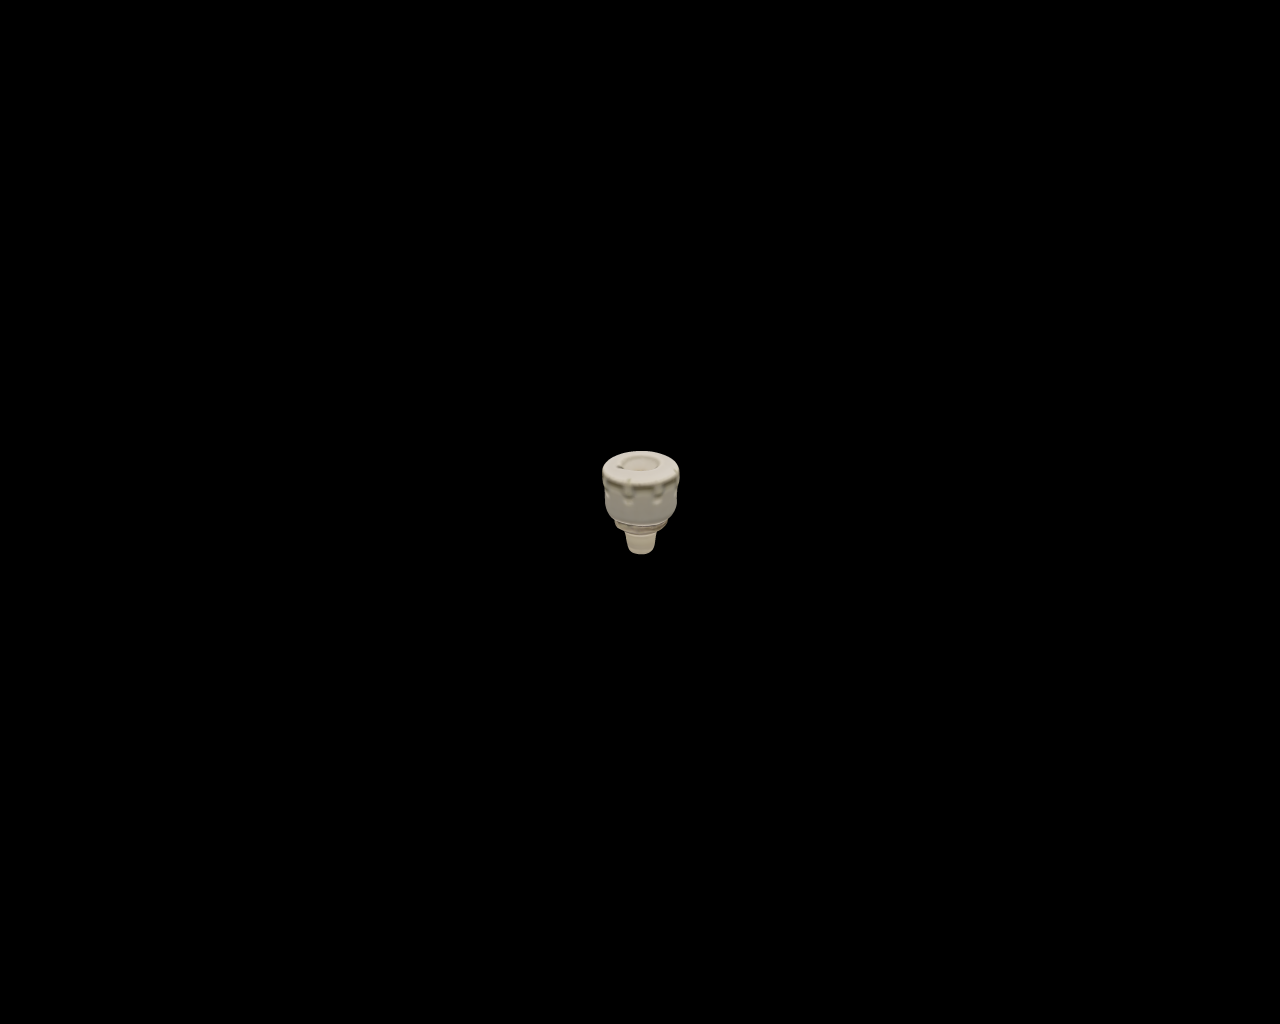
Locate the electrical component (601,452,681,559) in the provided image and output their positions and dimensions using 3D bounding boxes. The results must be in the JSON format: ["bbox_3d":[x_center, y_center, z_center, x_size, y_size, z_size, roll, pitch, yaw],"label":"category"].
[{"bbox_3d":[0.001,-0.003,0.650,0.048,0.062,0.048,0,27,0],"label":"electrical component"}]
